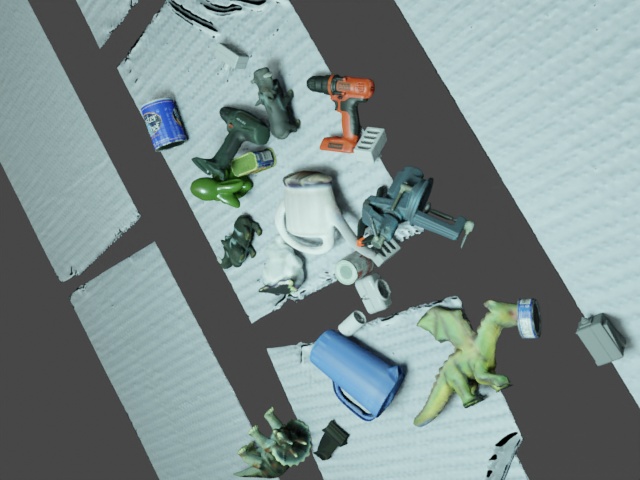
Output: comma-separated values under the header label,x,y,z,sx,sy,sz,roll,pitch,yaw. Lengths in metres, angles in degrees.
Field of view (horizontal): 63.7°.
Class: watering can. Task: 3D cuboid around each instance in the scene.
label,x,y,z,sx,sy,sz,roll,pitch,yaw
watering can,0.004,-0.067,1.334,0.348,0.105,0.222,8,107,42

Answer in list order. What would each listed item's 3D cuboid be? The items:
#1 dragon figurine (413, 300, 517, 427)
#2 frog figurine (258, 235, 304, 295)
label,x,y,z,sx,sy,sz,roll,pitch,yaw
dragon figurine,0.324,0.279,1.248,0.404,0.122,0.247,-39,63,32
frog figurine,-0.109,0.071,1.476,0.135,0.122,0.163,-32,49,43
